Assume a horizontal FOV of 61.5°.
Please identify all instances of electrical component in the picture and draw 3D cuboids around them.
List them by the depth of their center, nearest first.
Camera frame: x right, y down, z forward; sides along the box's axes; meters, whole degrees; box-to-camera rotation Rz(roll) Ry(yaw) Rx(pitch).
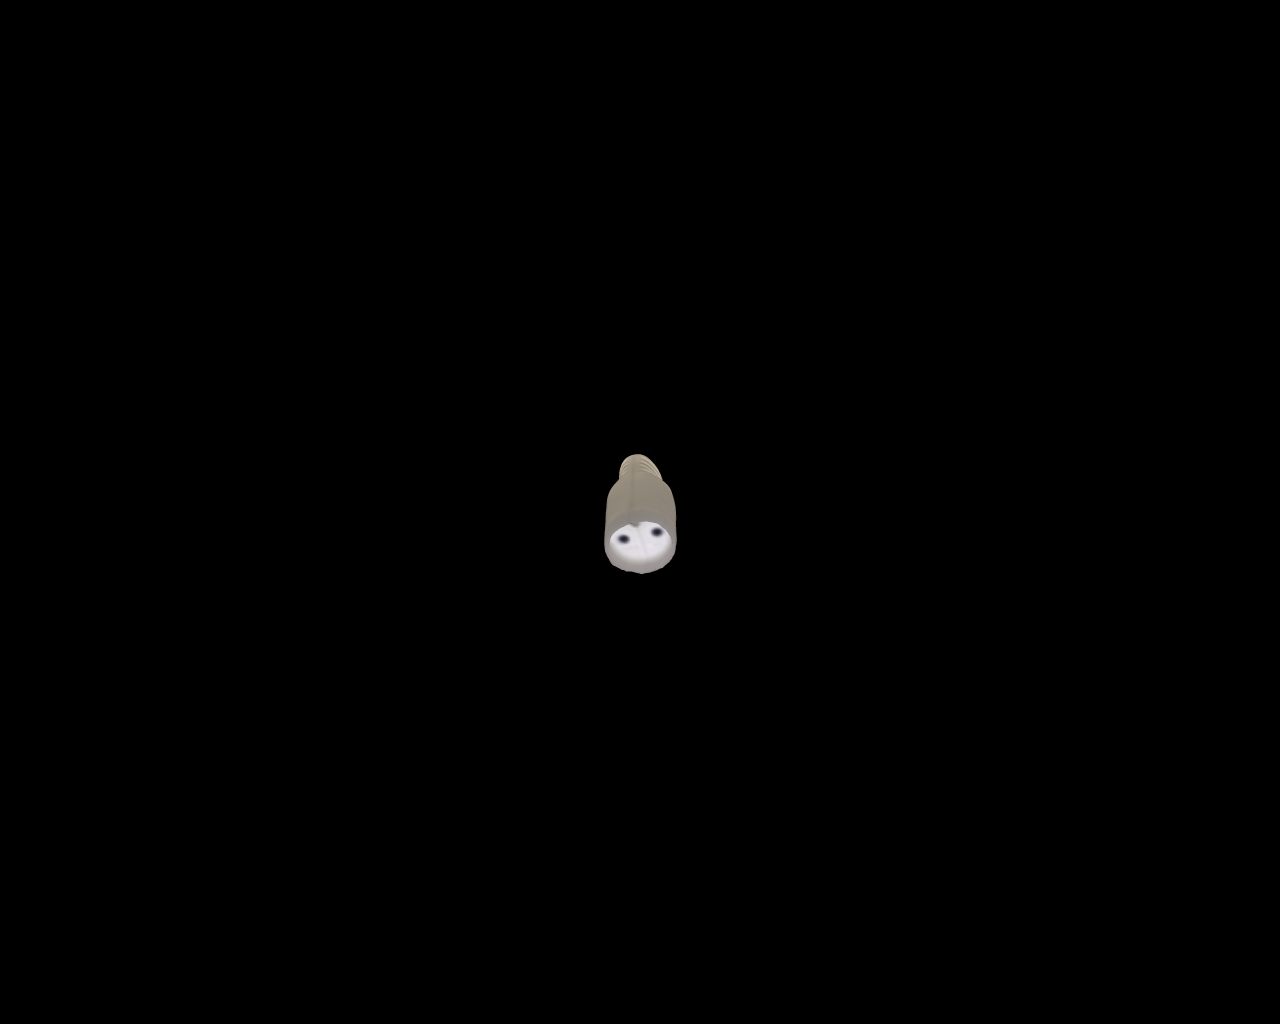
[{"bbox_3d":[0.001,-0.003,0.650,0.043,0.043,0.081,0,37,0],"label":"electrical component"}]
